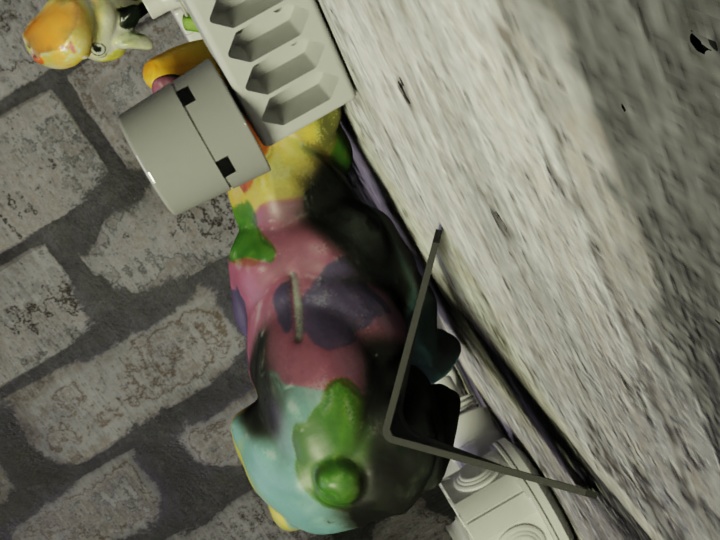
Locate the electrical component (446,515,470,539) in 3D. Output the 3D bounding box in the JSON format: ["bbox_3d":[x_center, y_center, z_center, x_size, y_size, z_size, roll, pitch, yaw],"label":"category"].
[{"bbox_3d":[0.121,0.234,0.827,0.105,0.060,0.186,59,177,20],"label":"electrical component"}]

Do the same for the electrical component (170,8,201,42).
[{"bbox_3d":[-0.123,-0.210,0.794,0.076,0.047,0.065,62,177,-35],"label":"electrical component"}]

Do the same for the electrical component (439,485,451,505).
[{"bbox_3d":[0.077,0.152,0.920,0.076,0.047,0.065,59,177,31],"label":"electrical component"}]

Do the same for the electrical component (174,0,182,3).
[{"bbox_3d":[-0.098,-0.180,0.513,0.108,0.060,0.108,60,177,5],"label":"electrical component"}]

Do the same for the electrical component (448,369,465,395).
[{"bbox_3d":[0.056,0.091,0.766,0.040,0.040,0.046,58,-178,41],"label":"electrical component"}]

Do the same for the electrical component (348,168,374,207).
[{"bbox_3d":[-0.029,-0.065,0.671,0.081,0.042,0.063,59,174,20],"label":"electrical component"}]

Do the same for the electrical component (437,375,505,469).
[{"bbox_3d":[0.066,0.095,0.678,0.061,0.035,0.035,62,178,23],"label":"electrical component"}]

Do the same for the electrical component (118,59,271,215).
[{"bbox_3d":[-0.073,-0.056,0.469,0.055,0.047,0.055,60,177,5],"label":"electrical component"}]

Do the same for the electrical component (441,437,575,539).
[{"bbox_3d":[0.086,0.142,0.622,0.080,0.051,0.080,60,177,5],"label":"electrical component"}]

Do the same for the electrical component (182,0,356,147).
[{"bbox_3d":[-0.048,-0.112,0.469,0.075,0.047,0.083,57,176,46],"label":"electrical component"}]

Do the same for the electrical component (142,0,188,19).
[{"bbox_3d":[-0.105,-0.177,0.665,0.048,0.062,0.048,60,177,5],"label":"electrical component"}]

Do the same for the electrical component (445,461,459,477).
[{"bbox_3d":[0.078,0.131,0.759,0.044,0.044,0.065,59,172,27],"label":"electrical component"}]
